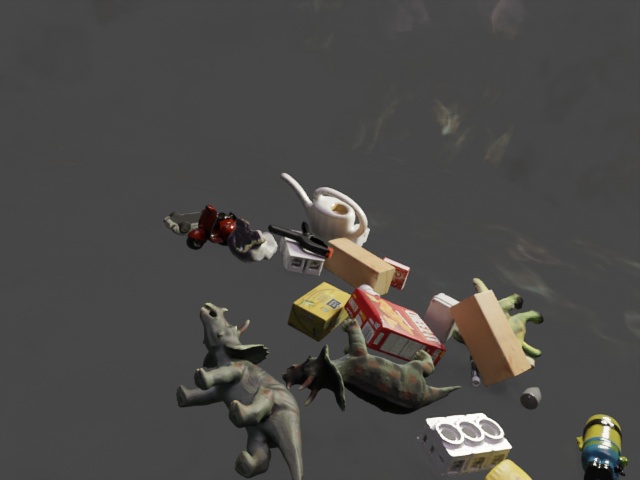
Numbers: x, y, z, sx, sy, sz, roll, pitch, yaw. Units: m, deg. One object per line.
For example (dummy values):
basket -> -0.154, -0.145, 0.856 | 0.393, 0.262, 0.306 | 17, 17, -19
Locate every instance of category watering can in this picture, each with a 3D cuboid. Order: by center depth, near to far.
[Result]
watering can -> 0.005, -0.088, 1.739 | 0.350, 0.219, 0.106 | 27, 41, 25

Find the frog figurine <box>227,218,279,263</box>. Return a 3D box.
frog figurine -> -0.197, 0.019, 1.538 | 0.138, 0.124, 0.157 | 15, -16, 20

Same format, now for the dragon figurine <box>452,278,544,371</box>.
dragon figurine -> 0.477, 0.235, 1.464 | 0.243, 0.120, 0.417 | -3, 27, -23
